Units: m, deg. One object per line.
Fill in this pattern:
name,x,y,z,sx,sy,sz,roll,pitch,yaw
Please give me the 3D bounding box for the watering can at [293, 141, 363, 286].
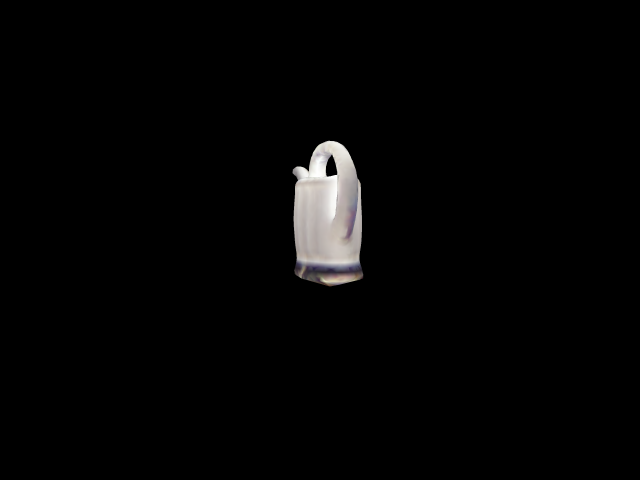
watering can,0.003,-0.043,0.850,0.104,0.224,0.348,0,2,-13
